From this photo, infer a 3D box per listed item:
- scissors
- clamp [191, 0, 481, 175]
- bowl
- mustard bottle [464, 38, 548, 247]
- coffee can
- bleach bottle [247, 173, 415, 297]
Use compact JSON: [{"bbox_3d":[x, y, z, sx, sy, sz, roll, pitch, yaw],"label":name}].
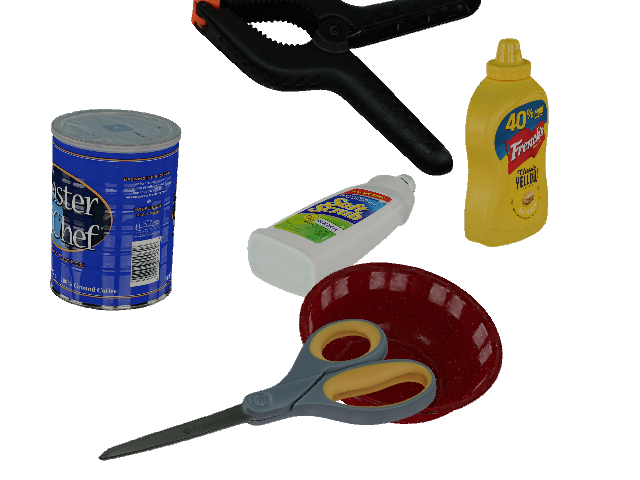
[{"bbox_3d":[-0.032,0.087,0.643,0.201,0.016,0.096,-5,34,-9],"label":"scissors"},{"bbox_3d":[0.011,-0.129,0.753,0.210,0.164,0.036,9,-31,-6],"label":"clamp"},{"bbox_3d":[0.059,0.091,0.844,0.162,0.055,0.162,7,40,-6],"label":"bowl"},{"bbox_3d":[0.179,-0.096,1.019,0.096,0.192,0.058,-20,27,-35],"label":"mustard bottle"},{"bbox_3d":[-0.170,-0.027,0.878,0.103,0.140,0.103,5,21,-2],"label":"coffee can"},{"bbox_3d":[0.029,-0.023,1.288,0.103,0.068,0.250,22,38,30],"label":"bleach bottle"}]
